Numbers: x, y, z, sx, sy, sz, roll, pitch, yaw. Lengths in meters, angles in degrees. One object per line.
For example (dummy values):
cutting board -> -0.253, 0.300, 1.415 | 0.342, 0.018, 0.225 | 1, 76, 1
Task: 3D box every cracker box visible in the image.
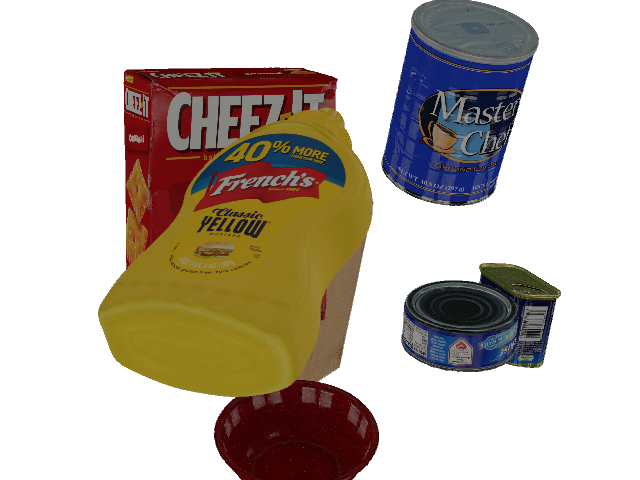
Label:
cracker box -> -0.073, -0.030, 0.873 | 0.163, 0.214, 0.072 | -6, 18, -29

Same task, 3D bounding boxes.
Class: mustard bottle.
mustard bottle -> -0.026, -0.009, 0.537 | 0.096, 0.058, 0.191 | 4, 40, 22

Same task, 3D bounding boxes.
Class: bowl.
bowl -> -0.023, 0.208, 1.055 | 0.162, 0.055, 0.162 | 1, 31, -1

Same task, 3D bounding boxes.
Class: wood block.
wood block -> -0.016, 0.047, 1.203 | 0.090, 0.206, 0.090 | 18, 18, 22

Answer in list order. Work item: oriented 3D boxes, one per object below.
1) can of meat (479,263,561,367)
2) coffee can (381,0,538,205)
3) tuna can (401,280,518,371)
can of meat -> 0.207, 0.080, 1.149 | 0.057, 0.084, 0.102 | 2, 17, -23
coffee can -> 0.113, -0.115, 0.889 | 0.102, 0.140, 0.103 | 7, 36, -5
tuna can -> 0.104, 0.062, 0.792 | 0.086, 0.034, 0.086 | 1, 24, -1
